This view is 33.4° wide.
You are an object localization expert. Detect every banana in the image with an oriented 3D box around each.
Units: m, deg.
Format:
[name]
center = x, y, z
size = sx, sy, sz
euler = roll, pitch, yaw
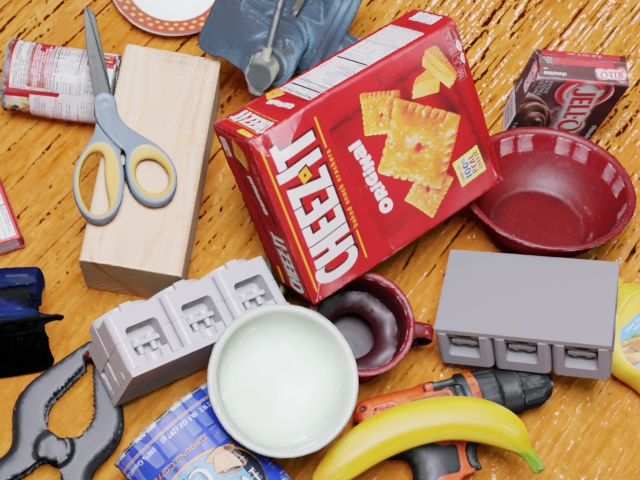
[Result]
[banana]
center = 0.090, 0.166, 0.891
size = 0.197, 0.037, 0.069
euler = -3, 67, -4

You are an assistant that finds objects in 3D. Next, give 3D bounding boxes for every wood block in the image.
[wood block]
center = -0.150, -0.059, 0.962
size = 0.090, 0.091, 0.206
euler = 9, 71, -4

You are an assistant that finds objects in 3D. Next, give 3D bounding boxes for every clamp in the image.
[clamp]
center = -0.215, 0.187, 0.898
size = 0.164, 0.036, 0.210
euler = 26, 68, 1

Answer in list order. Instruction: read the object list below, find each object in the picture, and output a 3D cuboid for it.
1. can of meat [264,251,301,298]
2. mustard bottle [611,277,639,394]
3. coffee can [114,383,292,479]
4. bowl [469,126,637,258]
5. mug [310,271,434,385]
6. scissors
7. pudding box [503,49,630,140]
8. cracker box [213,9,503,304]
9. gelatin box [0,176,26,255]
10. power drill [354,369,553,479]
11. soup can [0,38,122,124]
[can of meat]
center = -0.006, 0.001, 0.979
size = 0.083, 0.057, 0.102
euler = -6, 73, -12
[mustard bottle]
center = 0.310, 0.099, 0.988
size = 0.096, 0.058, 0.192
euler = -38, 80, -20
[coffee can]
center = -0.085, 0.203, 0.876
size = 0.102, 0.103, 0.140
euler = -40, 81, -18
[bowl]
center = 0.210, -0.034, 1.004
size = 0.162, 0.055, 0.162
euler = 1, 48, -2
[mug]
center = 0.042, 0.083, 0.945
size = 0.117, 0.081, 0.093
euler = 0, 71, -8
[scissors]
center = -0.166, -0.108, 0.919
size = 0.096, 0.016, 0.202
euler = 5, 71, -7
[pudding box]
center = 0.234, -0.137, 1.028
size = 0.090, 0.113, 0.039
euler = 4, 68, -6
[cracker box]
center = 0.040, -0.072, 0.899
size = 0.213, 0.072, 0.164
euler = -33, 121, -19
[gelatin box]
center = -0.319, -0.015, 0.956
size = 0.089, 0.030, 0.073
euler = -21, 74, -13
[power drill]
center = 0.136, 0.208, 0.930
size = 0.184, 0.057, 0.188
euler = -12, 71, -8
[soup can]
center = -0.238, -0.146, 0.991
size = 0.102, 0.068, 0.068
euler = 8, 71, -6
